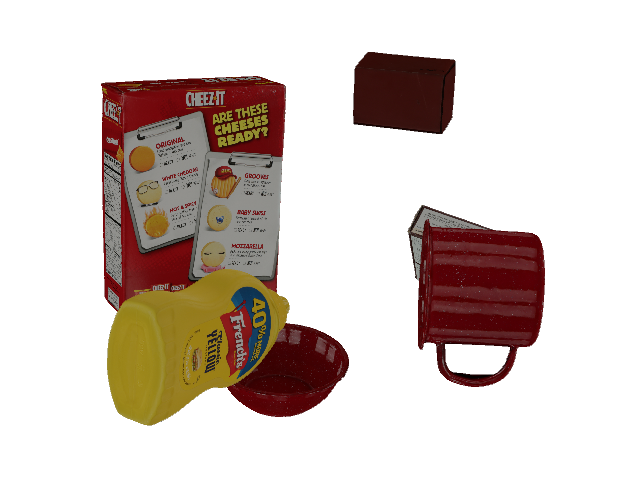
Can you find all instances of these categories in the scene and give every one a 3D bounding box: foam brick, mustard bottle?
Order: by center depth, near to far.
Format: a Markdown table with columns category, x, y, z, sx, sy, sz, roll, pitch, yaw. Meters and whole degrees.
| category | x | y | z | sx | sy | sz | roll | pitch | yaw |
| --- | --- | --- | --- | --- | --- | --- | --- | --- | --- |
| mustard bottle | -0.085 | 0.074 | 0.853 | 0.058 | 0.096 | 0.191 | 13 | 17 | 30 |
| foam brick | 0.070 | -0.124 | 0.896 | 0.078 | 0.051 | 0.053 | 9 | 26 | 15 |

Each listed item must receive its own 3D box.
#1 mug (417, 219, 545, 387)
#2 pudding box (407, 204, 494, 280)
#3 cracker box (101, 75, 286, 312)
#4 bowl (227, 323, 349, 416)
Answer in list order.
| category | x | y | z | sx | sy | sz | roll | pitch | yaw |
| --- | --- | --- | --- | --- | --- | --- | --- | --- | --- |
| mug | 0.112 | 0.045 | 0.754 | 0.081 | 0.117 | 0.093 | 3 | -14 | 3 |
| pudding box | 0.144 | 0.020 | 1.032 | 0.114 | 0.039 | 0.090 | 19 | -29 | 21 |
| cracker box | -0.122 | -0.045 | 1.016 | 0.163 | 0.214 | 0.072 | -7 | 20 | -29 |
| bowl | -0.048 | 0.159 | 1.256 | 0.162 | 0.055 | 0.162 | 2 | 25 | -1 |
